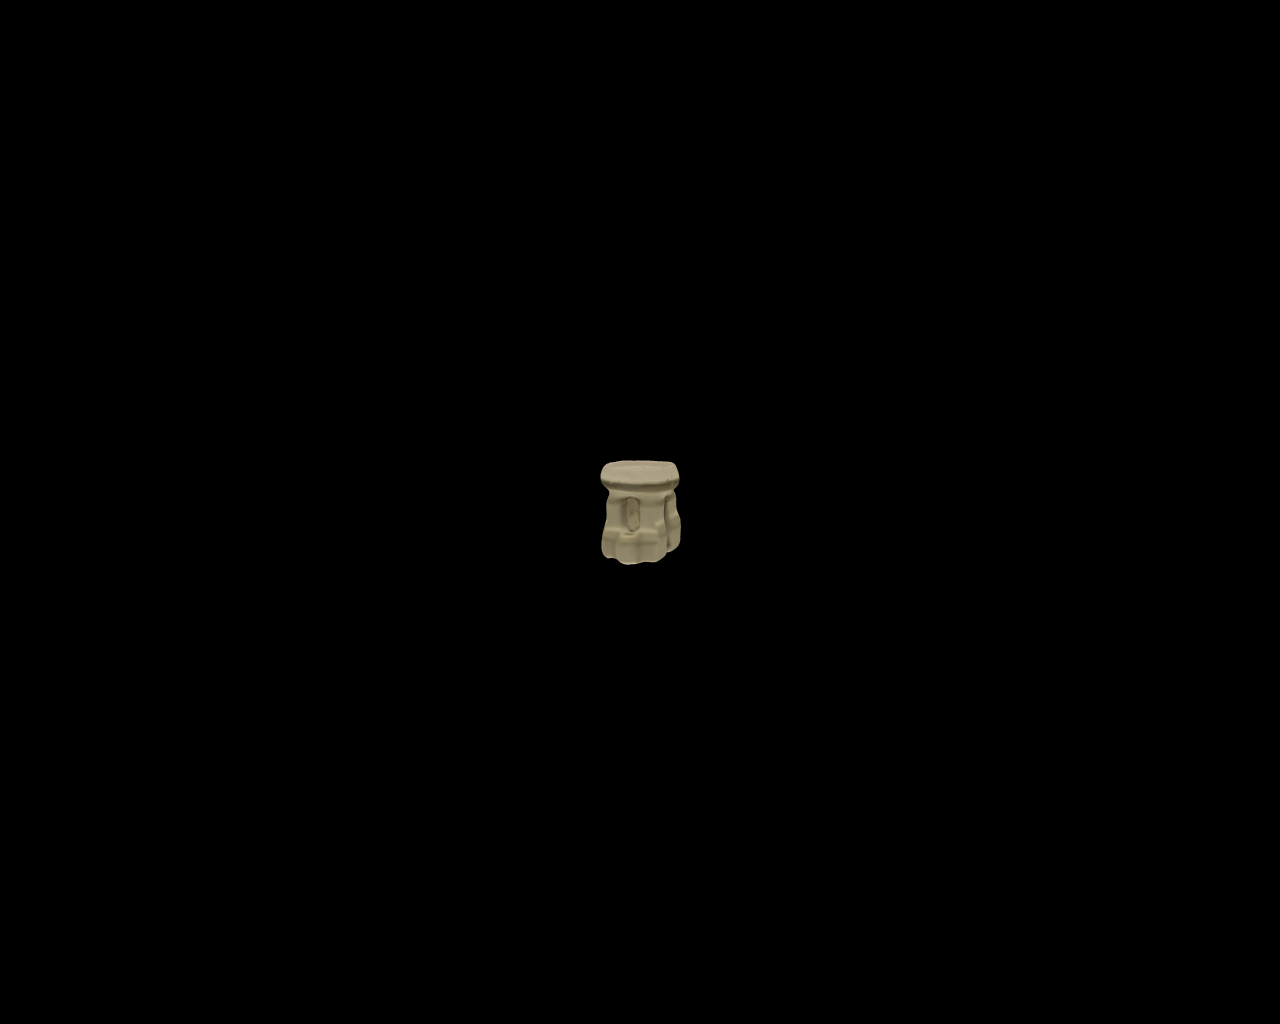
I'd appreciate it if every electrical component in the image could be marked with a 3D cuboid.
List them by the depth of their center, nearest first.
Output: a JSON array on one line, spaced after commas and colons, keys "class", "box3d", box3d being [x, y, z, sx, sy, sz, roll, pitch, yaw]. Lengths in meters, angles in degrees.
[{"class": "electrical component", "box3d": [0.001, -0.003, 0.650, 0.048, 0.055, 0.066, 4, 13, 19]}]
